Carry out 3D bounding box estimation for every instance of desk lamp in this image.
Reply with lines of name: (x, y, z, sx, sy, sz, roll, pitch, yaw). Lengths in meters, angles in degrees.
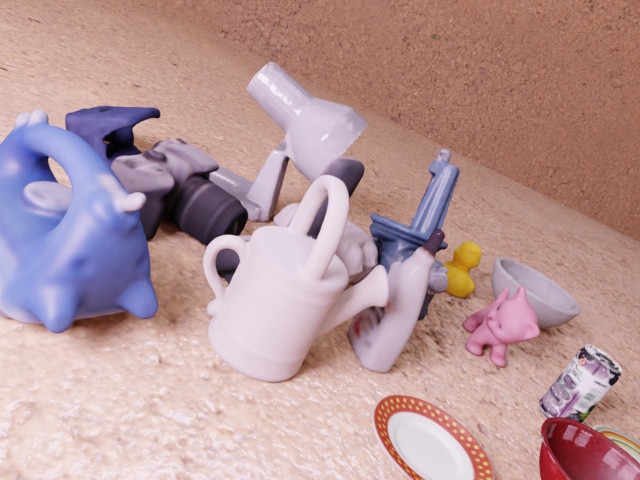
desk lamp: (-0.061, -0.135, 0.843, 0.203, 0.213, 0.118, 28, 21, -2)

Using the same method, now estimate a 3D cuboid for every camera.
camera: (-0.160, -0.052, 0.685, 0.136, 0.101, 0.143, 33, 21, 12)

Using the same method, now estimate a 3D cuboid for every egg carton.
egg carton: (0.007, 0.003, 0.812, 0.150, 0.069, 0.107, 37, 22, 21)

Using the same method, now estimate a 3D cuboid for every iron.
iron: (-0.236, -0.038, 0.500, 0.257, 0.141, 0.119, 40, 24, 28)

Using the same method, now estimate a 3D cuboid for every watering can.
watering can: (-0.017, 0.030, 0.543, 0.173, 0.194, 0.100, 10, 27, -39)

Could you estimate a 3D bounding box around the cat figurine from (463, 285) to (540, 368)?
cat figurine: (0.262, 0.112, 0.809, 0.067, 0.117, 0.128, 28, 21, -2)

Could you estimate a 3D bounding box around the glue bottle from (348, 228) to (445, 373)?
glue bottle: (0.090, 0.060, 0.636, 0.037, 0.173, 0.078, 17, 23, -27)

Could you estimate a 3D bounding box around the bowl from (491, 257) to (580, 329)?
bowl: (0.368, 0.105, 1.018, 0.168, 0.074, 0.167, 25, 21, -10)

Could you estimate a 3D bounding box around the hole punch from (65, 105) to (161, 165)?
hole punch: (-0.286, -0.156, 0.781, 0.101, 0.091, 0.109, 27, 21, -3)

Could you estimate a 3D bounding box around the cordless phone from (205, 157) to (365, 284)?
cordless phone: (-0.034, -0.023, 0.656, 0.148, 0.185, 0.094, 1, 34, -50)

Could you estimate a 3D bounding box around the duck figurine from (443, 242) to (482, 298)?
duck figurine: (0.246, 0.045, 0.991, 0.077, 0.086, 0.105, 29, 21, 3)

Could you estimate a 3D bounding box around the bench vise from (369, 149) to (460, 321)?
bench vise: (0.153, -0.008, 0.807, 0.122, 0.219, 0.206, 12, 26, -36)
